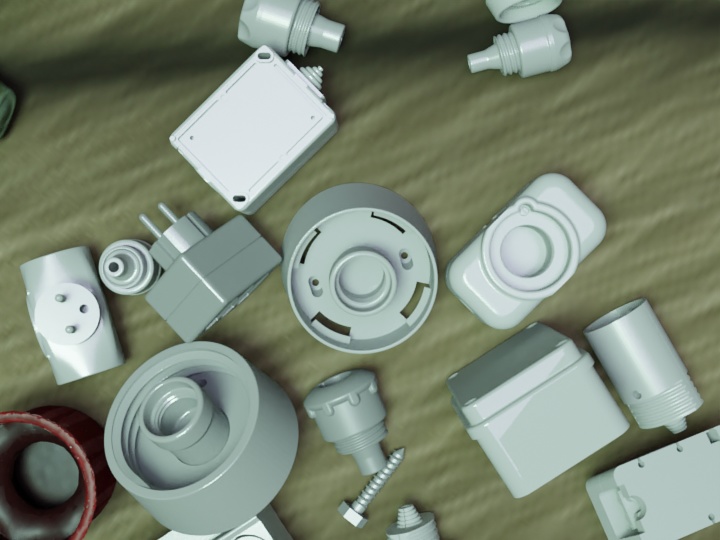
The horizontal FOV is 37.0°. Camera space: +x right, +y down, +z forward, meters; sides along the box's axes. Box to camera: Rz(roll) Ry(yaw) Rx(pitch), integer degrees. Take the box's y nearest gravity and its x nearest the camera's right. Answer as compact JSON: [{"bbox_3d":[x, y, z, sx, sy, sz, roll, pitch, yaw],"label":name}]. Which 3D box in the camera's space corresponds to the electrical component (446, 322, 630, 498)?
[{"bbox_3d":[0.098,0.077,0.624,0.078,0.113,0.057,-33,93,1],"label":"electrical component"}]

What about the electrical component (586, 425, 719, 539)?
[{"bbox_3d":[0.189,0.131,0.643,0.089,0.055,0.050,-18,75,-14],"label":"electrical component"}]

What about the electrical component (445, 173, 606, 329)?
[{"bbox_3d":[0.099,-0.011,0.650,0.095,0.059,0.053,-45,89,1],"label":"electrical component"}]

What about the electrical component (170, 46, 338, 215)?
[{"bbox_3d":[-0.057,-0.087,0.652,0.096,0.061,0.061,-44,89,1],"label":"electrical component"}]

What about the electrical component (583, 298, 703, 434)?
[{"bbox_3d":[0.176,0.063,0.657,0.043,0.043,0.081,-30,90,1],"label":"electrical component"}]

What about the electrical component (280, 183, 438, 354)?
[{"bbox_3d":[0.000,0.000,0.662,0.099,0.064,0.099,-1,103,-3],"label":"electrical component"}]

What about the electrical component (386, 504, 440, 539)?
[{"bbox_3d":[0.038,0.184,0.660,0.043,0.043,0.081,-14,90,1],"label":"electrical component"}]

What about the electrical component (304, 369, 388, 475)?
[{"bbox_3d":[-0.003,0.095,0.661,0.048,0.048,0.062,-23,97,1],"label":"electrical component"}]

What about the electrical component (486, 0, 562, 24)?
[{"bbox_3d":[0.097,-0.185,0.657,0.066,0.048,0.055,-13,82,1],"label":"electrical component"}]

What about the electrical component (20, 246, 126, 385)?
[{"bbox_3d":[-0.174,0.027,0.646,0.044,0.079,0.077,-18,90,-10],"label":"electrical component"}]

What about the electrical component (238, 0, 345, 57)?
[{"bbox_3d":[-0.041,-0.151,0.661,0.062,0.043,0.043,18,91,-1],"label":"electrical component"}]

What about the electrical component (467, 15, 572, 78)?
[{"bbox_3d":[0.097,-0.135,0.663,0.061,0.035,0.035,-15,90,3],"label":"electrical component"}]

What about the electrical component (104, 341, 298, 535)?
[{"bbox_3d":[-0.097,0.093,0.627,0.108,0.060,0.108,-11,55,16],"label":"electrical component"}]

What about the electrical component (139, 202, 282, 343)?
[{"bbox_3d":[-0.100,-0.009,0.644,0.076,0.066,0.047,47,127,1],"label":"electrical component"}]

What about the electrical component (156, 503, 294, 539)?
[{"bbox_3d":[-0.098,0.193,0.653,0.121,0.063,0.078,-33,90,1],"label":"electrical component"}]

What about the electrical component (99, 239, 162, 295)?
[{"bbox_3d":[-0.142,-0.002,0.653,0.035,0.061,0.035,0,90,1],"label":"electrical component"}]
